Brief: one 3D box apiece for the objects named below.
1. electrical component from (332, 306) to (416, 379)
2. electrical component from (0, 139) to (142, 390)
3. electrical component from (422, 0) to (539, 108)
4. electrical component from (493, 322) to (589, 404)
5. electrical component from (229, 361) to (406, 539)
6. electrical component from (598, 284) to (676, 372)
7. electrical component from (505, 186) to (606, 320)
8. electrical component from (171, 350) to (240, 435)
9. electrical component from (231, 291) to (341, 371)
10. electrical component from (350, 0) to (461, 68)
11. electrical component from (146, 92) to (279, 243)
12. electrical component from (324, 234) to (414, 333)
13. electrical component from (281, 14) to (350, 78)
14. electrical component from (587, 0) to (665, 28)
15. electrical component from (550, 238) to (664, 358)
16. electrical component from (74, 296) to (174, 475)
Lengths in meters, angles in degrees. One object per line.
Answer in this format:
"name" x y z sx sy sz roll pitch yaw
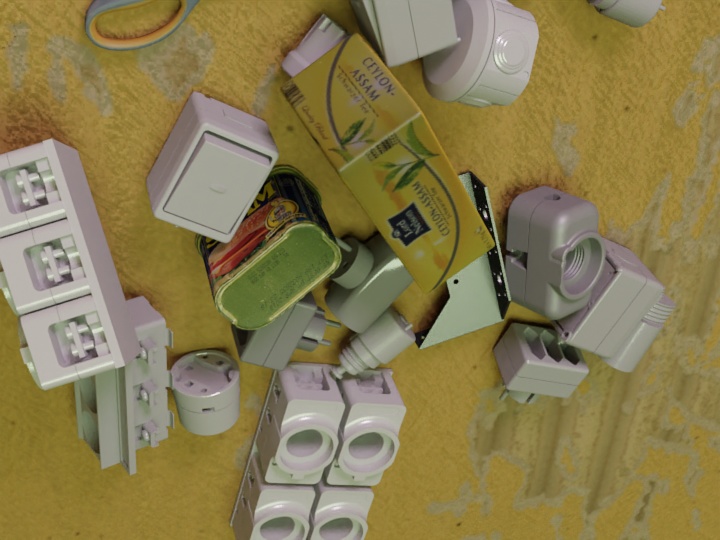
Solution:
"electrical component" 0.010 0.062 0.892 0.078 0.040 0.040 -39 125 10
"electrical component" -0.202 -0.003 0.713 0.062 0.089 0.150 -17 93 -4
"electrical component" 0.082 -0.153 0.750 0.051 0.080 0.080 10 119 -29
"electrical component" 0.151 0.092 0.953 0.066 0.047 0.076 11 131 -23
"electrical component" -0.039 0.175 0.939 0.105 0.060 0.186 6 120 -21
"electrical component" 0.245 0.046 0.953 0.043 0.043 0.081 16 116 -26
"electrical component" 0.156 -0.012 0.862 0.054 0.059 0.095 -21 122 -35
"electrical component" -0.123 0.100 0.868 0.055 0.055 0.047 -9 128 -12
"electrical component" -0.052 0.043 0.856 0.077 0.047 0.065 17 116 -26
"electrical component" 0.023 -0.181 0.714 0.061 0.061 0.096 -22 134 -6
"electrical component" -0.108 -0.064 0.759 0.062 0.061 0.096 21 114 -28
"electrical component" 0.000 0.000 0.846 0.079 0.044 0.077 34 108 -32
"electrical component" -0.026 -0.148 0.744 0.040 0.040 0.046 31 105 -31
"electrical component" 0.181 -0.202 0.771 0.078 0.040 0.040 14 117 -25
"electrical component" 0.203 0.029 0.917 0.061 0.061 0.096 20 114 -27
"electrical component" -0.183 0.085 0.831 0.063 0.079 0.121 -18 129 -32
